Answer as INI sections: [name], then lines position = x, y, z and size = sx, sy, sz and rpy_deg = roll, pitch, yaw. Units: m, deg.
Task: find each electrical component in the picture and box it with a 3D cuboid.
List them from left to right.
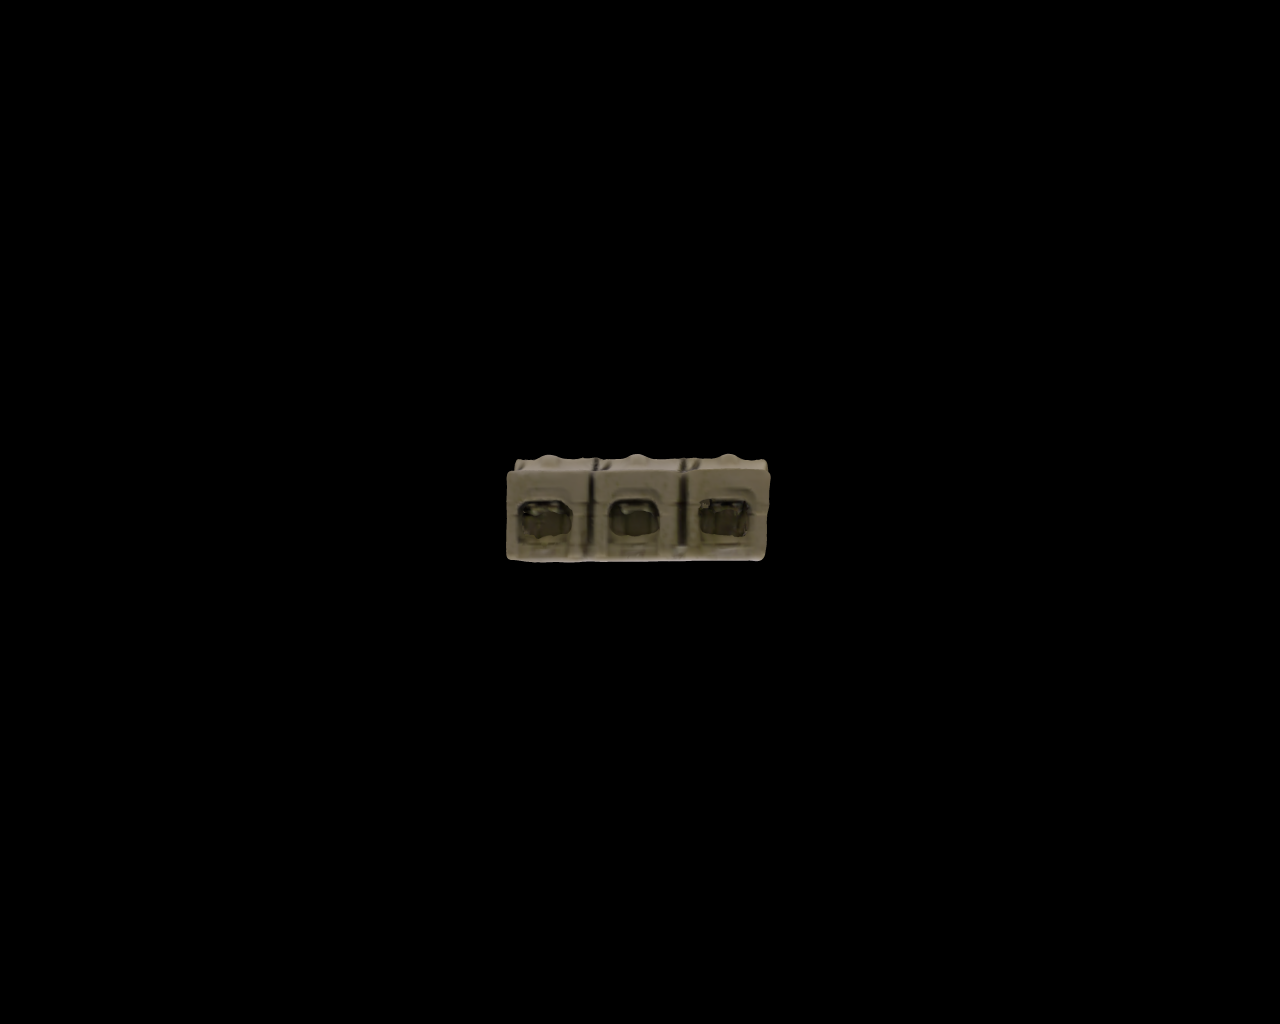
[electrical component]
position = 0.001, -0.003, 0.650
size = 0.150, 0.061, 0.089
rpy_deg = 0, 0, 4
